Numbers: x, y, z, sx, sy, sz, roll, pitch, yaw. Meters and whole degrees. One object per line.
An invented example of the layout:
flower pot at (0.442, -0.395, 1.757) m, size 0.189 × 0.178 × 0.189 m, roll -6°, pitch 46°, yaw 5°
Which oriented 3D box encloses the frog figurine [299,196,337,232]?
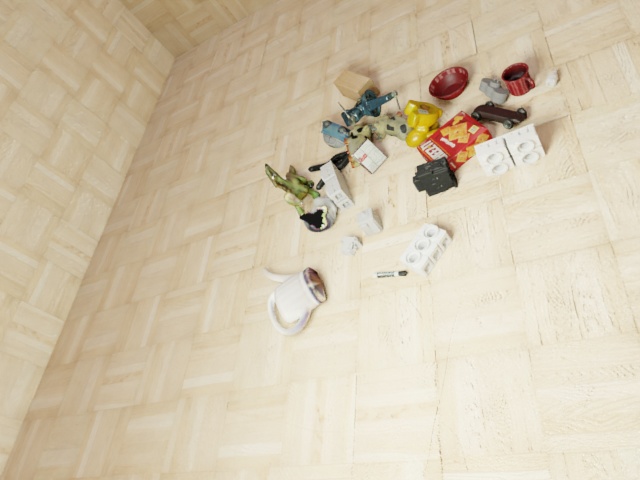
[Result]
frog figurine at (0.006, -0.100, 1.989) m, size 0.136 × 0.122 × 0.162 m, roll -40°, pitch 3°, yaw 23°

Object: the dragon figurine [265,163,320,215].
dragon figurine at (-0.131, -0.242, 2.095) m, size 0.121 × 0.239 × 0.419 m, roll -42°, pitch 43°, yaw 12°

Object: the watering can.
watering can at (-0.099, 0.173, 1.821) m, size 0.223 × 0.102 × 0.355 m, roll -34°, pitch 43°, yaw 11°
